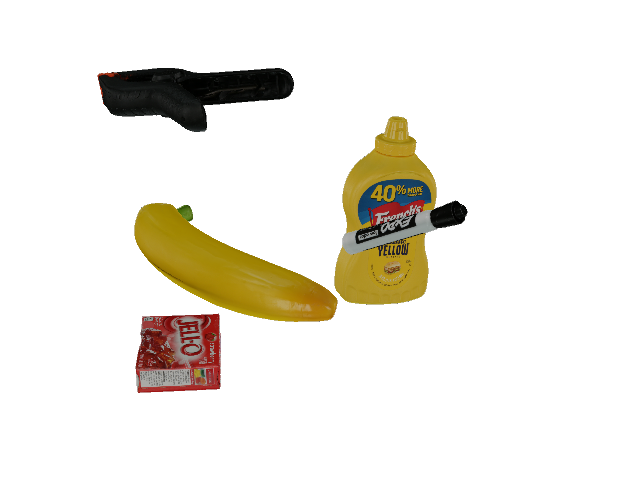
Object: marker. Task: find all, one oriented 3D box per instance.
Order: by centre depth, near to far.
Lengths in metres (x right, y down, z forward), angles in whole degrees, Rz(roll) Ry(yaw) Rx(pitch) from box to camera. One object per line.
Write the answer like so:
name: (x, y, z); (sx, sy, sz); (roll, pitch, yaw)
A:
marker: (0.068, -0.010, 0.873); (0.121, 0.020, 0.020); (-17, -11, 41)

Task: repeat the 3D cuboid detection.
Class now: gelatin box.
gelatin box: (-0.127, 0.100, 0.965); (0.073, 0.030, 0.089); (-2, 28, -3)

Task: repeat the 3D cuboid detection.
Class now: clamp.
clamp: (-0.109, -0.122, 0.871); (0.172, 0.039, 0.120); (18, 25, 42)

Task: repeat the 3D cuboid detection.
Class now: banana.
banana: (-0.070, 0.009, 0.686); (0.069, 0.037, 0.198); (-16, 29, -30)

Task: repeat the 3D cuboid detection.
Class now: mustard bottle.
mustard bottle: (0.069, -0.031, 1.085); (0.096, 0.192, 0.058); (-2, 22, -16)
